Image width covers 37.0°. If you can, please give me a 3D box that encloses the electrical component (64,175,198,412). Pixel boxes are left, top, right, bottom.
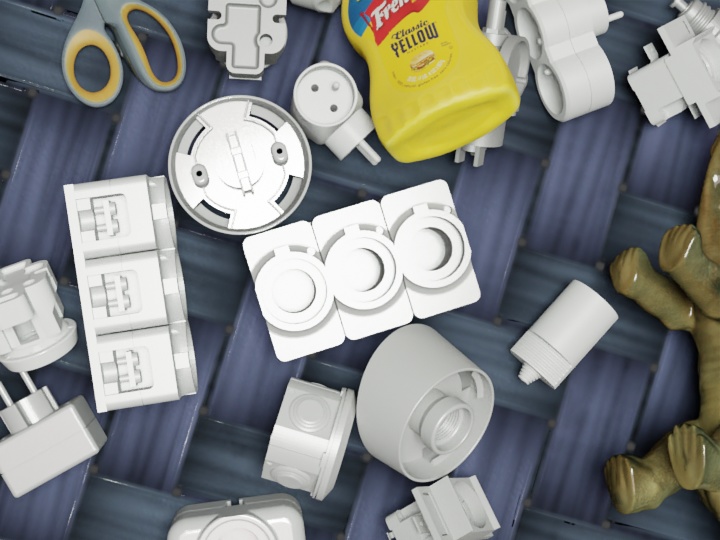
[{"bbox_3d":[-0.154,0.014,0.741,0.062,0.089,0.150,-8,91,-5],"label":"electrical component"}]

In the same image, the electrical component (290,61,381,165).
[{"bbox_3d":[-0.014,-0.104,0.761,0.043,0.077,0.079,-44,94,-4],"label":"electrical component"}]

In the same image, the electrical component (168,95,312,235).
[{"bbox_3d":[-0.085,-0.073,0.761,0.099,0.064,0.099,0,90,-5],"label":"electrical component"}]

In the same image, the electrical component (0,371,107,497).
[{"bbox_3d":[-0.227,0.107,0.755,0.066,0.047,0.076,-29,94,-4],"label":"electrical component"}]

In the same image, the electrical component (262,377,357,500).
[{"bbox_3d":[-0.035,0.117,0.758,0.051,0.080,0.080,17,88,0],"label":"electrical component"}]

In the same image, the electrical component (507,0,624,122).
[{"bbox_3d":[0.157,-0.185,0.790,0.074,0.052,0.138,-21,92,-9],"label":"electrical component"}]

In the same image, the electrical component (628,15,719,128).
[{"bbox_3d":[0.236,-0.140,0.789,0.042,0.064,0.081,-31,93,-45],"label":"electrical component"}]

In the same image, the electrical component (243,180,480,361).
[{"bbox_3d":[0.000,0.000,0.770,0.150,0.062,0.089,-17,91,-5],"label":"electrical component"}]

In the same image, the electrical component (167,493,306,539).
[{"bbox_3d":[-0.086,0.194,0.762,0.095,0.059,0.053,-6,90,-5],"label":"electrical component"}]

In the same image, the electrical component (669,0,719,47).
[{"bbox_3d":[0.265,-0.176,0.806,0.078,0.040,0.040,41,86,-4],"label":"electrical component"}]

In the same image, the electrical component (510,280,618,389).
[{"bbox_3d":[0.147,0.051,0.793,0.043,0.043,0.081,43,86,-4],"label":"electrical component"}]

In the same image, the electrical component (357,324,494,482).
[{"bbox_3d":[0.045,0.096,0.758,0.099,0.064,0.099,-22,127,-33],"label":"electrical component"}]

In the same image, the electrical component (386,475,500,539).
[{"bbox_3d":[0.057,0.180,0.769,0.064,0.081,0.042,-37,64,22],"label":"electrical component"}]

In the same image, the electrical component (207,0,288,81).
[{"bbox_3d":[-0.080,-0.173,0.765,0.058,0.057,0.078,2,89,-5],"label":"electrical component"}]

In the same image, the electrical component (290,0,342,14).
[{"bbox_3d":[-0.042,-0.213,0.778,0.062,0.043,0.043,19,88,14],"label":"electrical component"}]

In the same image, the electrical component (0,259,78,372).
[{"bbox_3d":[-0.231,0.033,0.745,0.058,0.078,0.057,-21,113,-5],"label":"electrical component"}]
